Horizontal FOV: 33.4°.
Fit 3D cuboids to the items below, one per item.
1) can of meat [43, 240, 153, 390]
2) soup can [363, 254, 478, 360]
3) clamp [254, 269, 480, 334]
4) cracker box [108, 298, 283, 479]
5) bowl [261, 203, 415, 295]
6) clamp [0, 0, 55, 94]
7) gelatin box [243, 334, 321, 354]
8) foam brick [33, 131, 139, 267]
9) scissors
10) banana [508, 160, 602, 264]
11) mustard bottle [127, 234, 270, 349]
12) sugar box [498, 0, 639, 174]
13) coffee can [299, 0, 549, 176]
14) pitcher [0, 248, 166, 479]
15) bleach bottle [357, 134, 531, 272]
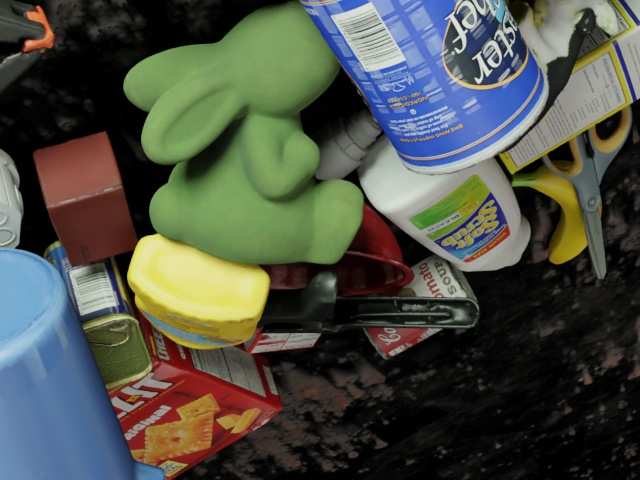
[{"bbox_3d":[-0.171,0.055,0.819,0.057,0.084,0.102,-17,149,-9],"label":"can of meat"},{"bbox_3d":[0.092,0.061,1.020,0.102,0.068,0.068,-30,149,11],"label":"soup can"},{"bbox_3d":[0.013,0.057,0.864,0.164,0.036,0.210,12,165,-33],"label":"clamp"},{"bbox_3d":[-0.158,0.150,0.988,0.164,0.072,0.213,-33,147,16],"label":"cracker box"},{"bbox_3d":[-0.006,0.001,0.839,0.162,0.055,0.162,3,166,1],"label":"bowl"},{"bbox_3d":[-0.235,-0.090,0.596,0.171,0.039,0.120,-10,148,-21],"label":"clamp"},{"bbox_3d":[-0.027,0.069,0.991,0.073,0.030,0.089,-4,145,-31],"label":"gelatin box"},{"bbox_3d":[-0.159,-0.027,0.733,0.053,0.051,0.078,-16,149,-10],"label":"foam brick"},{"bbox_3d":[0.250,-0.052,0.939,0.096,0.016,0.201,-37,128,3],"label":"scissors"},{"bbox_3d":[0.232,-0.029,1.008,0.070,0.037,0.197,-9,152,21],"label":"banana"},{"bbox_3d":[-0.092,0.047,0.808,0.096,0.058,0.192,15,165,-3],"label":"mustard bottle"},{"bbox_3d":[0.204,-0.129,0.823,0.176,0.048,0.093,-33,148,9],"label":"sugar box"},{"bbox_3d":[0.059,-0.123,0.626,0.103,0.103,0.140,-30,121,11],"label":"coffee can"},{"bbox_3d":[-0.213,0.127,0.728,0.149,0.145,0.243,-47,147,-36],"label":"pitcher"},{"bbox_3d":[0.128,-0.029,0.912,0.103,0.068,0.250,-33,150,16],"label":"bleach bottle"}]
